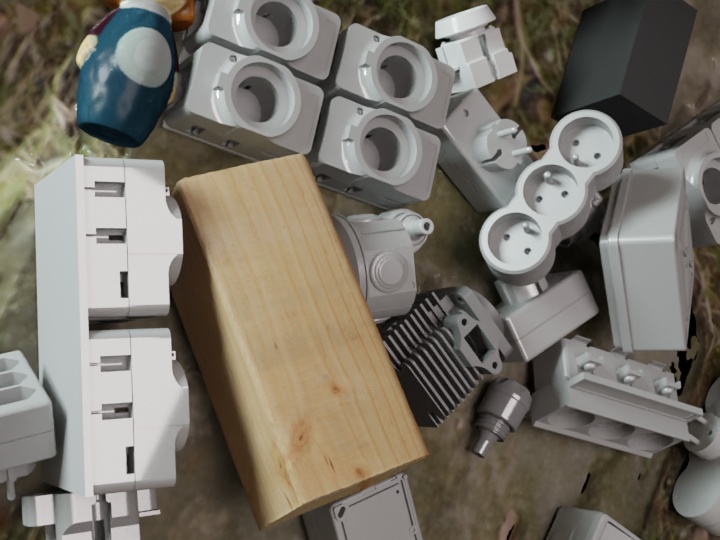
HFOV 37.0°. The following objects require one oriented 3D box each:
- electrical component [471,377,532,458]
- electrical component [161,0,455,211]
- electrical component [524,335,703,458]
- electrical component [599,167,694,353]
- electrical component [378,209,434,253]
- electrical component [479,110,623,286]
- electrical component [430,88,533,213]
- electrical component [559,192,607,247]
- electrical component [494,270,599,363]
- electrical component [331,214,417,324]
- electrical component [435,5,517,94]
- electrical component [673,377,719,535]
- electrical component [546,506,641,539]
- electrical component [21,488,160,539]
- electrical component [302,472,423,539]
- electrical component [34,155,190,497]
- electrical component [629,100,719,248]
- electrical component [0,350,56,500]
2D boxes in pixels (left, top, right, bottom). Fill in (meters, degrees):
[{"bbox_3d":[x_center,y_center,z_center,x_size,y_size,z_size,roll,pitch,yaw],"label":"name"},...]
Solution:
[{"bbox_3d":[0.103,0.113,0.813,0.035,0.035,0.061,39,71,-20],"label":"electrical component"},{"bbox_3d":[-0.030,-0.122,0.750,0.186,0.060,0.105,18,76,-26],"label":"electrical component"},{"bbox_3d":[0.195,0.100,0.846,0.121,0.079,0.063,18,54,-26],"label":"electrical component"},{"bbox_3d":[0.227,-0.009,0.838,0.108,0.056,0.108,-62,144,-50],"label":"electrical component"},{"bbox_3d":[0.032,-0.028,0.774,0.035,0.061,0.035,3,84,-28],"label":"electrical component"},{"bbox_3d":[0.145,-0.048,0.803,0.052,0.073,0.138,35,86,20],"label":"electrical component"},{"bbox_3d":[0.099,-0.092,0.806,0.083,0.076,0.047,49,65,-18],"label":"electrical component"},{"bbox_3d":[0.164,-0.038,0.858,0.062,0.048,0.048,-38,103,-17],"label":"electrical component"},{"bbox_3d":[0.128,0.019,0.829,0.083,0.047,0.075,-30,99,-28],"label":"electrical component"},{"bbox_3d":[0.000,0.000,0.741,0.051,0.080,0.080,-8,89,-26],"label":"electrical component"},{"bbox_3d":[0.086,-0.170,0.828,0.066,0.048,0.055,-27,105,-28],"label":"electrical component"},{"bbox_3d":[0.299,0.144,0.906,0.074,0.052,0.138,34,70,-21],"label":"electrical component"},{"bbox_3d":[0.194,0.234,0.834,0.096,0.061,0.061,37,69,-20],"label":"electrical component"},{"bbox_3d":[-0.162,0.160,0.652,0.078,0.058,0.057,-2,83,-28],"label":"electrical component"},{"bbox_3d":[0.003,0.188,0.739,0.062,0.061,0.096,-19,100,-29],"label":"electrical component"},{"bbox_3d":[-0.151,0.034,0.643,0.060,0.105,0.186,0,85,-29],"label":"electrical component"},{"bbox_3d":[0.322,-0.092,0.937,0.150,0.062,0.089,-33,101,-27],"label":"electrical component"},{"bbox_3d":[-0.211,0.099,0.631,0.047,0.066,0.076,-12,120,-29],"label":"electrical component"}]
